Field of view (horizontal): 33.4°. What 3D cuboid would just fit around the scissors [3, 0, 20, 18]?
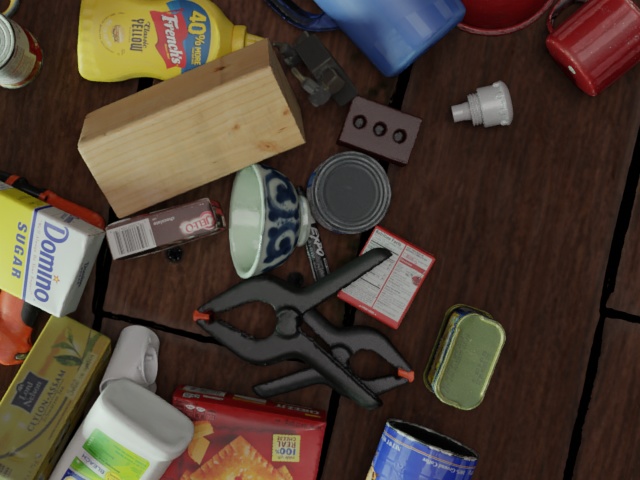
[{"bbox_3d":[-0.396,-0.221,1.141,0.096,0.016,0.202,31,91,0],"label":"scissors"}]

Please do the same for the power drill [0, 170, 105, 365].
[{"bbox_3d":[-0.341,0.024,1.123,0.184,0.057,0.188,23,92,4],"label":"power drill"}]

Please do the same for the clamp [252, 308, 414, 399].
[{"bbox_3d":[0.017,0.114,1.131,0.171,0.039,0.120,5,95,1],"label":"clamp"}]

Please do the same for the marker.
[{"bbox_3d":[-0.007,0.001,1.138,0.020,0.020,0.121,-15,90,1],"label":"marker"}]

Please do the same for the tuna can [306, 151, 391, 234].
[{"bbox_3d":[0.029,-0.049,1.121,0.086,0.034,0.086,1,88,-12],"label":"tuna can"}]

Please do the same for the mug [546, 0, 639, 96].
[{"bbox_3d":[0.282,-0.211,1.104,0.081,0.093,0.117,-40,60,5],"label":"mug"}]

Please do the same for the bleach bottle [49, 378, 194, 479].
[{"bbox_3d":[-0.228,0.261,1.089,0.102,0.068,0.251,34,116,3],"label":"bleach bottle"}]

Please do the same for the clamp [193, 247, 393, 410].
[{"bbox_3d":[-0.024,0.075,1.100,0.210,0.036,0.164,10,88,9],"label":"clamp"}]

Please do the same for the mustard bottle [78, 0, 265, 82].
[{"bbox_3d":[-0.153,-0.209,1.117,0.191,0.058,0.096,4,93,0],"label":"mustard bottle"}]

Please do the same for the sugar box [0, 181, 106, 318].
[{"bbox_3d":[-0.312,-0.002,1.064,0.176,0.048,0.093,25,102,10],"label":"sugar box"}]

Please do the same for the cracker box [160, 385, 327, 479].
[{"bbox_3d":[-0.091,0.273,1.117,0.164,0.072,0.214,11,92,0],"label":"cracker box"}]

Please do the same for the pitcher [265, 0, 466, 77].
[{"bbox_3d":[0.026,-0.282,1.089,0.145,0.149,0.243,-41,94,-14],"label":"pitcher"}]

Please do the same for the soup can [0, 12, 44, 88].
[{"bbox_3d":[-0.331,-0.196,1.097,0.068,0.102,0.068,0,91,1],"label":"soup can"}]

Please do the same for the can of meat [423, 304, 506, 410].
[{"bbox_3d":[0.150,0.121,1.106,0.057,0.084,0.102,20,91,0],"label":"can of meat"}]

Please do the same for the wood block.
[{"bbox_3d":[-0.128,-0.114,1.078,0.206,0.091,0.090,-22,119,8],"label":"wood block"}]

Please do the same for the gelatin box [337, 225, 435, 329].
[{"bbox_3d":[0.070,0.039,1.133,0.073,0.030,0.089,29,90,1],"label":"gelatin box"}]

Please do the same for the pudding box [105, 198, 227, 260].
[{"bbox_3d":[-0.157,-0.011,1.104,0.113,0.090,0.039,-15,88,2],"label":"pudding box"}]

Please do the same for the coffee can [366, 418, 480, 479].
[{"bbox_3d":[0.092,0.269,1.099,0.103,0.103,0.140,21,91,0],"label":"coffee can"}]

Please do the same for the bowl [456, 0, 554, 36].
[{"bbox_3d":[0.183,-0.298,1.114,0.162,0.055,0.162,0,91,0],"label":"bowl"}]

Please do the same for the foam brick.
[{"bbox_3d":[0.062,-0.114,1.119,0.078,0.051,0.053,19,90,1],"label":"foam brick"}]
